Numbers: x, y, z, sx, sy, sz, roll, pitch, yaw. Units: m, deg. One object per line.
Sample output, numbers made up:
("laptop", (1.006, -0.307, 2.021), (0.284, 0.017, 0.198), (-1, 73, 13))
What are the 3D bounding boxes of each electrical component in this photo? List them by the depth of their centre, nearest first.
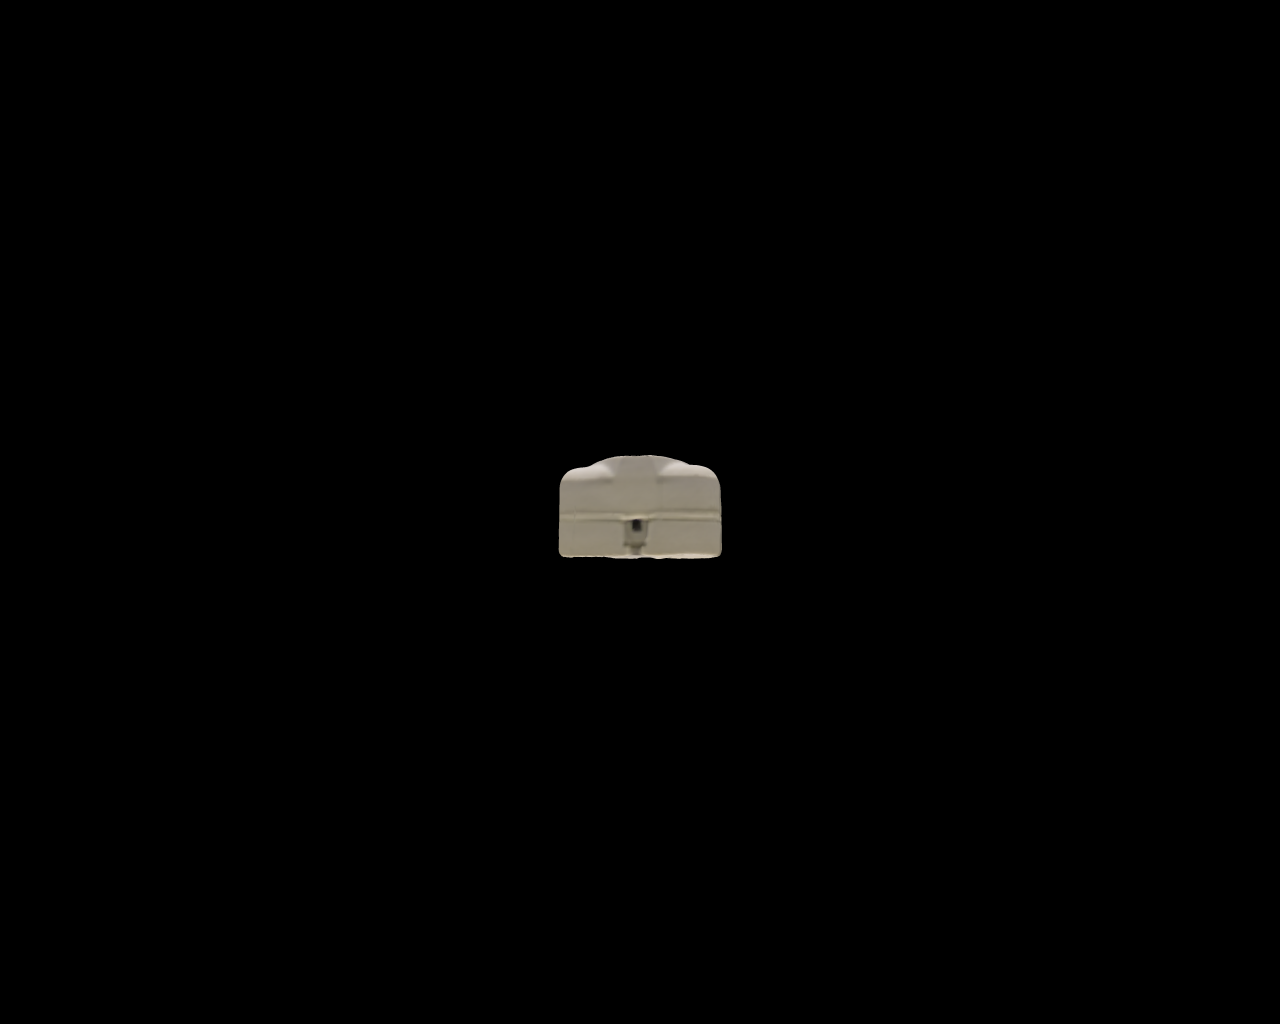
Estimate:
("electrical component", (0.001, -0.003, 0.650), (0.095, 0.059, 0.053), (0, -4, 7))
